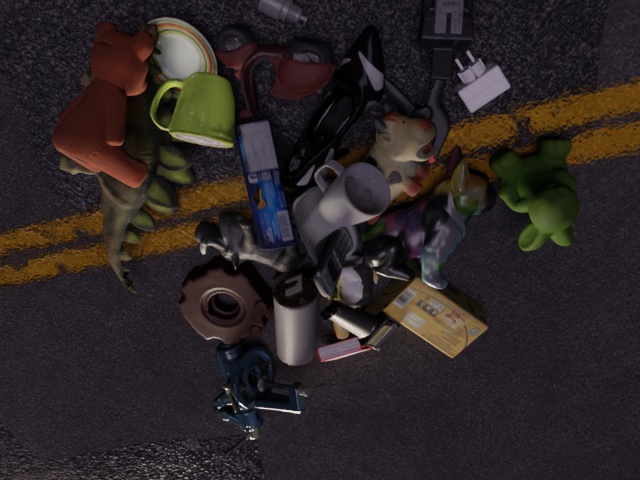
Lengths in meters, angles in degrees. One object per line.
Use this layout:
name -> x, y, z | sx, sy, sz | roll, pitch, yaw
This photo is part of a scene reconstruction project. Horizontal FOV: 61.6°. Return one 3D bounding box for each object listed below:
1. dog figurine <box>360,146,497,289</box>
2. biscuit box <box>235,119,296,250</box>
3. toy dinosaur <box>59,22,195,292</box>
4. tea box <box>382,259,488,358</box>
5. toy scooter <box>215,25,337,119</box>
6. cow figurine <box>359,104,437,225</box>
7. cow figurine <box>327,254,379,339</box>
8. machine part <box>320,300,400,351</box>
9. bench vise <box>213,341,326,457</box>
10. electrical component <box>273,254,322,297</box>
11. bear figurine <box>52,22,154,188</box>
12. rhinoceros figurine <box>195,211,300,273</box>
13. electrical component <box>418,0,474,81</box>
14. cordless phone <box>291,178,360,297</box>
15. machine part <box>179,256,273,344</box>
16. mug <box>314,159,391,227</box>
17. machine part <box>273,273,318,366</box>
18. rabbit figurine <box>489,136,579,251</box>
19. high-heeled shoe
dog figurine -> 0.175, -0.045, 0.874 | 0.192, 0.108, 0.219 | 14, 114, 2
biscuit box -> -0.088, -0.085, 0.859 | 0.059, 0.063, 0.202 | -12, 95, -8
toy dinosaur -> -0.313, -0.118, 0.885 | 0.198, 0.105, 0.470 | 21, 118, -7
tea box -> 0.208, 0.125, 0.976 | 0.169, 0.068, 0.098 | 36, 116, -14
toy scooter -> -0.070, -0.242, 0.812 | 0.184, 0.075, 0.135 | 11, 118, 4
cow figurine -> 0.104, -0.121, 0.831 | 0.127, 0.085, 0.195 | 40, 137, -11
cow figurine -> 0.060, 0.103, 0.984 | 0.098, 0.068, 0.167 | -8, 119, -2
machine part -> 0.069, 0.147, 0.948 | 0.139, 0.039, 0.084 | 25, 120, -20
bench vise -> -0.115, 0.305, 1.056 | 0.241, 0.129, 0.223 | -3, 96, 34
electrical component -> -0.042, 0.083, 0.993 | 0.102, 0.045, 0.078 | -32, 111, 20
bear figurine -> -0.289, -0.193, 0.757 | 0.120, 0.131, 0.196 | 18, 79, 21
rhinoceros figurine -> -0.125, 0.001, 0.950 | 0.190, 0.073, 0.112 | 17, 125, -4
electrical component -> 0.175, -0.289, 0.754 | 0.075, 0.048, 0.119 | 7, 91, 4
cordless phone -> -0.002, -0.003, 0.867 | 0.089, 0.184, 0.146 | -15, 115, 18
machine part -> -0.179, 0.116, 1.019 | 0.179, 0.056, 0.179 | 3, 117, 6
mug -> 0.033, -0.066, 0.806 | 0.109, 0.081, 0.107 | 38, 149, -13
machine part -> -0.042, 0.146, 0.959 | 0.079, 0.079, 0.243 | 5, 132, 3
rabbit figurine -> 0.330, -0.058, 0.810 | 0.121, 0.170, 0.158 | -7, 116, 10
high-heeled shoe -> 0.009, -0.186, 0.790 | 0.086, 0.145, 0.248 | 41, 140, 30
